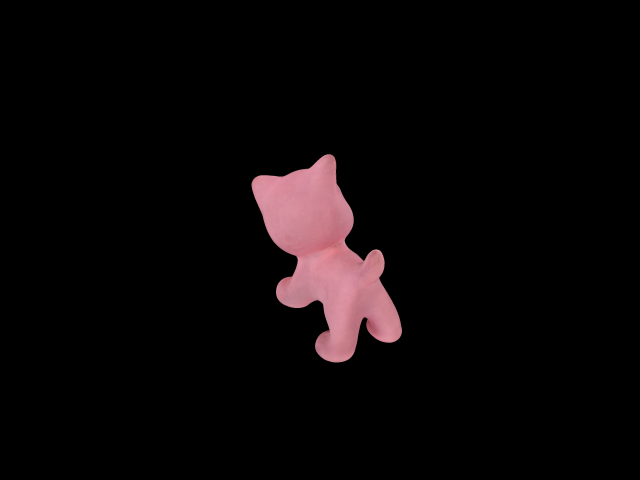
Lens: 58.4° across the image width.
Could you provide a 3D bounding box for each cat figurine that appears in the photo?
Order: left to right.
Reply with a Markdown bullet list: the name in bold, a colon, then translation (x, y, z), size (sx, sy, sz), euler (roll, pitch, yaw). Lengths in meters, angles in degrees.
- **cat figurine**: translation (0.004, 0.001, 0.400), size (0.067, 0.118, 0.127), euler (-21, 40, -26)
